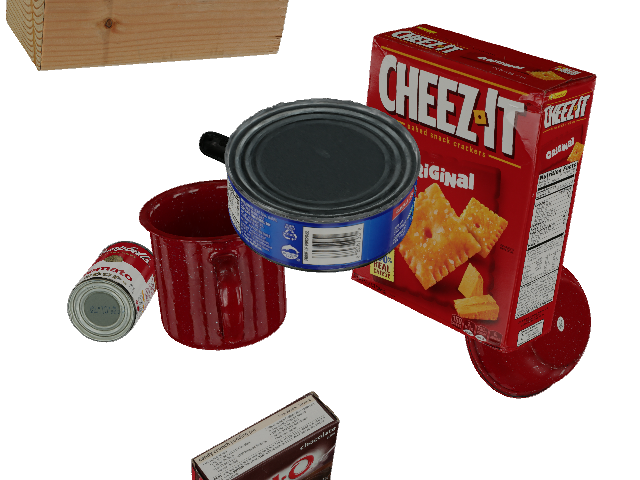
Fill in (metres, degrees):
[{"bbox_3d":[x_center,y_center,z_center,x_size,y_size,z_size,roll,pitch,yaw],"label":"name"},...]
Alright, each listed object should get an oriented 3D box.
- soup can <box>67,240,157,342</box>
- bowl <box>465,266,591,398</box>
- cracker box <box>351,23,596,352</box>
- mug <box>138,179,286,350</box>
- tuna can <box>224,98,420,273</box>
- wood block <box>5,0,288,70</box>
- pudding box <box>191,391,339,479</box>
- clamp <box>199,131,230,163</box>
[{"bbox_3d":[-0.201,0.049,1.043,0.068,0.068,0.102,0,20,6],"label":"soup can"},{"bbox_3d":[0.225,0.084,1.091,0.161,0.162,0.055,0,-1,-34],"label":"bowl"},{"bbox_3d":[0.109,-0.041,0.825,0.071,0.214,0.164,-22,36,-41],"label":"cracker box"},{"bbox_3d":[-0.061,0.021,0.665,0.093,0.081,0.117,-8,26,-11],"label":"mug"},{"bbox_3d":[0.001,-0.025,0.476,0.086,0.034,0.086,1,42,-1],"label":"tuna can"},{"bbox_3d":[-0.135,-0.202,0.855,0.205,0.091,0.090,-10,42,-30],"label":"wood block"},{"bbox_3d":[-0.042,0.174,0.803,0.113,0.090,0.039,-28,56,-28],"label":"pudding box"},{"bbox_3d":[-0.005,-0.045,1.030,0.209,0.036,0.165,15,19,-23],"label":"clamp"}]
